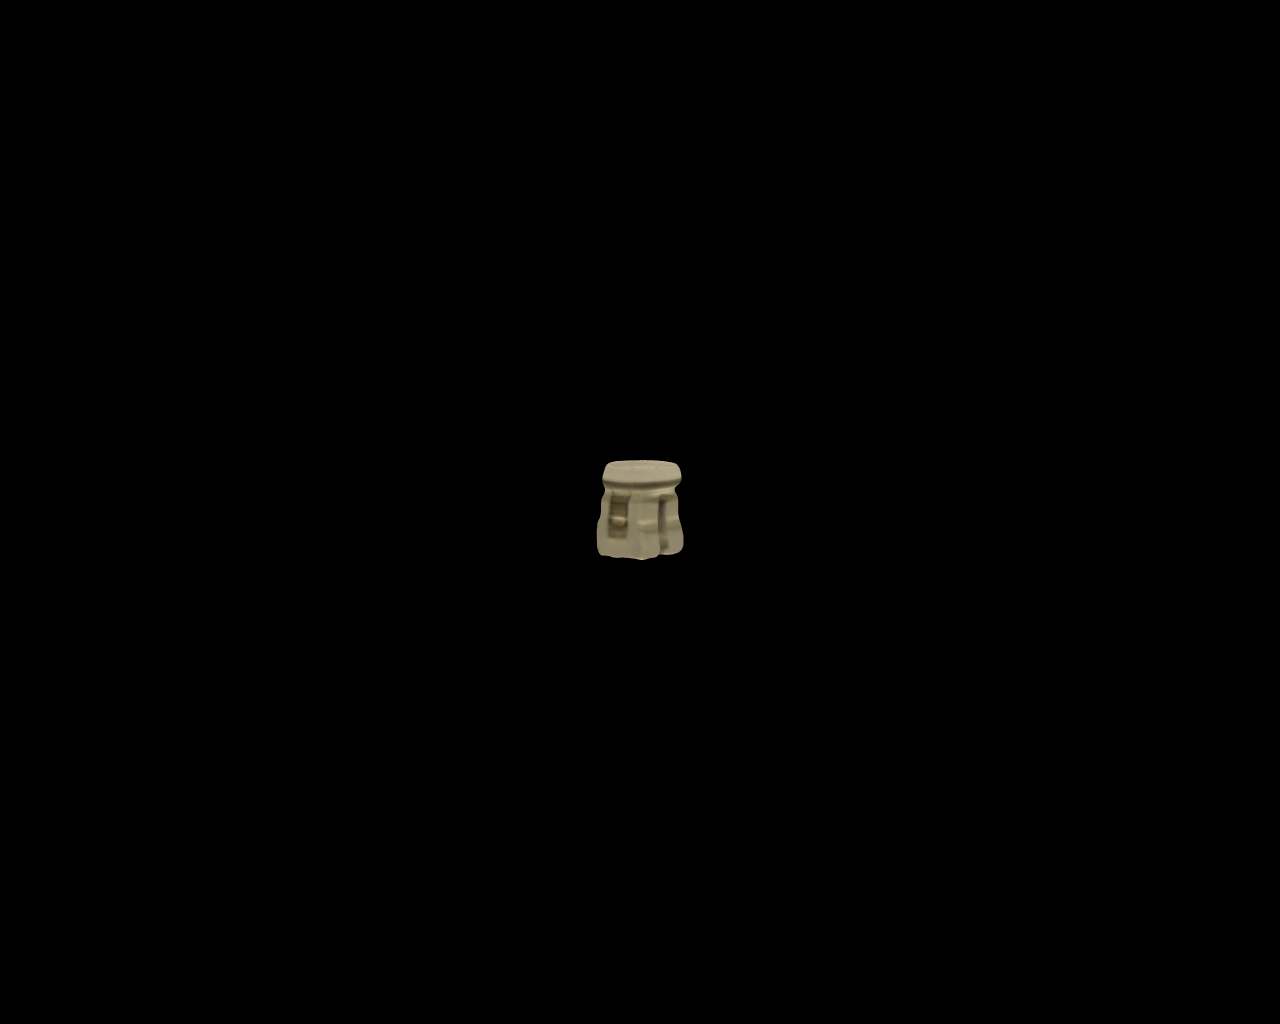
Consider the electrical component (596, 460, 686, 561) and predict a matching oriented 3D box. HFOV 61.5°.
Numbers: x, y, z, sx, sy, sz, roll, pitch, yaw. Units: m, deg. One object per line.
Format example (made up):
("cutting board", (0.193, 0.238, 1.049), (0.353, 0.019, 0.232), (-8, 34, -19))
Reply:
("electrical component", (0.001, -0.003, 0.650), (0.048, 0.055, 0.066), (5, 9, 35))
